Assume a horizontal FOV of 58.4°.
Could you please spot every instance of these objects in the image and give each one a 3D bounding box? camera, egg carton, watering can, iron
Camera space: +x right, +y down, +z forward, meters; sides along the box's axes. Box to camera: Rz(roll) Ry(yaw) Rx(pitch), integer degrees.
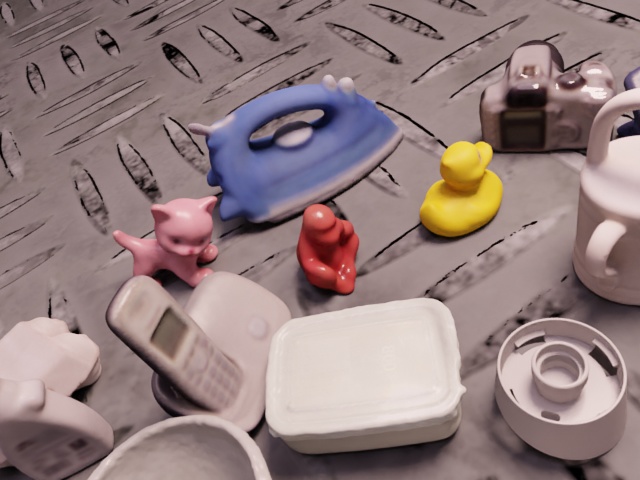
[{"bbox_3d":[0.265,-0.182,0.667,0.142,0.101,0.137,2,50,22],"label":"camera"},{"bbox_3d":[-0.300,0.152,0.581,0.107,0.069,0.150,18,56,32],"label":"egg carton"},{"bbox_3d":[0.269,-0.047,0.473,0.100,0.194,0.173,7,51,25],"label":"watering can"},{"bbox_3d":[-0.026,-0.129,0.694,0.258,0.142,0.118,-26,45,-5],"label":"iron"}]

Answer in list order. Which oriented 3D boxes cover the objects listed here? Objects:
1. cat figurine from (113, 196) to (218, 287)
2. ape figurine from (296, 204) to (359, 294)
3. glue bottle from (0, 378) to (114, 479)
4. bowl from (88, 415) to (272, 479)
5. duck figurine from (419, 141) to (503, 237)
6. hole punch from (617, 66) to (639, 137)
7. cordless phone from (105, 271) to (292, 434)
[{"bbox_3d":[-0.168,-0.003,0.644,0.127,0.118,0.067,-10,46,11],"label":"cat figurine"},{"bbox_3d":[0.005,0.002,0.595,0.078,0.092,0.075,-43,49,-20],"label":"ape figurine"},{"bbox_3d":[-0.253,0.151,0.492,0.078,0.173,0.037,-26,45,-5],"label":"glue bottle"},{"bbox_3d":[-0.104,0.226,0.437,0.167,0.075,0.167,-10,46,11],"label":"bowl"},{"bbox_3d":[0.147,-0.061,0.607,0.105,0.086,0.077,-38,47,-16],"label":"duck figurine"},{"bbox_3d":[0.378,-0.132,0.585,0.108,0.091,0.101,-17,45,5],"label":"hole punch"},{"bbox_3d":[-0.102,0.073,0.501,0.094,0.185,0.147,0,49,20],"label":"cordless phone"}]
